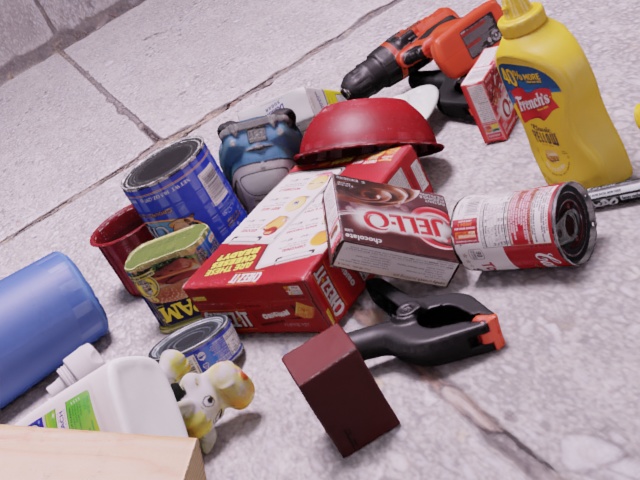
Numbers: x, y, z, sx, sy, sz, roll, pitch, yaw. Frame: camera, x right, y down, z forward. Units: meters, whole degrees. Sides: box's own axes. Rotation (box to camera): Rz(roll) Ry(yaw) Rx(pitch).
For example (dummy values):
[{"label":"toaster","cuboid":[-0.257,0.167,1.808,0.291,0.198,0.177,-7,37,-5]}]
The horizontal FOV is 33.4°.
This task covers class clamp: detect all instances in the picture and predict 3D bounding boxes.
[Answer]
[{"label":"clamp","cuboid":[0.065,0.076,0.863,0.172,0.039,0.120,3,40,50]},{"label":"clamp","cuboid":[0.188,-0.198,1.260,0.165,0.036,0.210,-30,23,11]}]

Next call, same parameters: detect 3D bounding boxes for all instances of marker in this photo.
[{"label":"marker","cuboid":[0.240,-0.037,0.917,0.121,0.020,0.020,-12,30,34]}]

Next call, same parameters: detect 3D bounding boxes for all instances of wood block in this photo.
[{"label":"wood block","cuboid":[-0.190,0.194,0.753,0.206,0.091,0.090,2,39,10]}]

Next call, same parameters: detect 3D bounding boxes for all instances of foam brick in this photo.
[{"label":"foam brick","cuboid":[0.015,0.113,0.801,0.053,0.078,0.051,-31,26,-4]}]

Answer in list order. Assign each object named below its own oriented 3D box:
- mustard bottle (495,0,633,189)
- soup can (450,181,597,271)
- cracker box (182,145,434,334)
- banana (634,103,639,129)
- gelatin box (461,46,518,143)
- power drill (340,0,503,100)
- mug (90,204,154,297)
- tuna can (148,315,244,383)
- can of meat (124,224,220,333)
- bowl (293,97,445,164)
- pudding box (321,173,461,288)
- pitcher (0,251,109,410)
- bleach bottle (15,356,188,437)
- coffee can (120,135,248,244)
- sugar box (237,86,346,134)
[{"label":"mustard bottle","cuboid":[0.202,-0.131,0.931,0.058,0.191,0.096,-35,25,-14]},{"label":"soup can","cuboid":[0.167,-0.010,0.884,0.102,0.068,0.068,-6,33,42]},{"label":"cracker box","cuboid":[-0.007,0.001,1.049,0.164,0.072,0.213,-6,34,42]},{"label":"banana","cuboid":[0.336,-0.105,0.924,0.069,0.037,0.198,-37,25,-14]},{"label":"gelatin box","cuboid":[0.188,-0.157,1.141,0.030,0.073,0.089,-9,30,34]},{"label":"power drill","cuboid":[0.127,-0.225,1.272,0.184,0.057,0.188,-38,19,-15]},{"label":"mug","cuboid":[-0.210,0.009,1.239,0.093,0.081,0.117,-39,26,-20]},{"label":"tuna can","cuboid":[-0.116,0.104,0.993,0.086,0.034,0.086,-24,13,6]},{"label":"can of meat","cuboid":[-0.140,0.038,1.104,0.102,0.084,0.057,-20,26,20]},{"label":"bowl","cuboid":[0.050,-0.116,1.134,0.162,0.055,0.162,-5,-3,0]},{"label":"pudding box","cuboid":[0.061,-0.008,0.937,0.113,0.039,0.090,9,39,-14]},{"label":"pitcher","cuboid":[-0.355,0.119,1.148,0.242,0.145,0.149,-33,36,-17]},{"label":"bleach bottle","cuboid":[-0.218,0.189,0.880,0.251,0.102,0.067,-34,-22,31]},{"label":"coffee can","cuboid":[-0.137,-0.028,1.160,0.103,0.140,0.103,-24,25,12]},{"label":"sugar box","cuboid":[-0.023,-0.151,1.303,0.093,0.048,0.176,-20,-4,19]}]
